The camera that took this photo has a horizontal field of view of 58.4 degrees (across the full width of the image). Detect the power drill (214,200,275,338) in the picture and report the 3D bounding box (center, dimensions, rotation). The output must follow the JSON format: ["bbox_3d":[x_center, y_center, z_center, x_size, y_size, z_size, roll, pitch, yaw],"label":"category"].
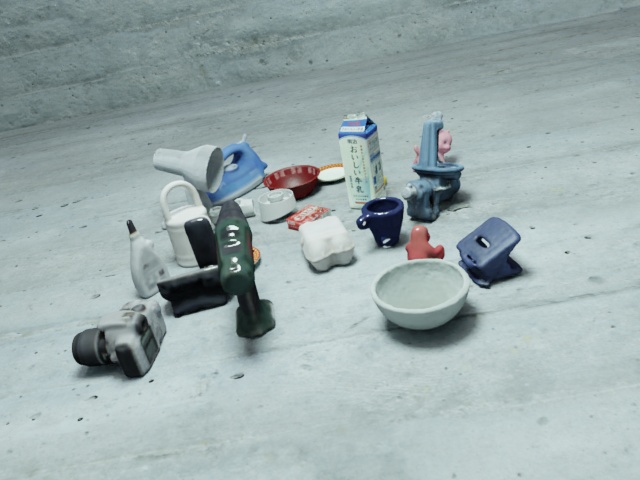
[{"bbox_3d":[-0.141,0.059,1.039,0.075,0.209,0.229,-14,27,-4],"label":"power drill"}]

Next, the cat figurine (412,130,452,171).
[{"bbox_3d":[0.308,-0.249,1.552,0.128,0.118,0.067,-19,28,-14],"label":"cat figurine"}]

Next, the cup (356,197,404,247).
[{"bbox_3d":[0.130,-0.029,1.224,0.118,0.095,0.091,-28,31,-28],"label":"cup"}]

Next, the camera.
[{"bbox_3d":[-0.367,0.170,1.033,0.136,0.101,0.143,-8,27,7],"label":"camera"}]

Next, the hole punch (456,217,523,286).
[{"bbox_3d":[0.312,0.019,1.064,0.101,0.091,0.108,-16,27,-8],"label":"hole punch"}]

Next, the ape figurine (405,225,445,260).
[{"bbox_3d":[0.200,0.013,1.119,0.077,0.092,0.076,15,38,42],"label":"ape figurine"}]

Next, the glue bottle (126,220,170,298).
[{"bbox_3d":[-0.377,0.034,1.220,0.037,0.173,0.078,11,35,38],"label":"glue bottle"}]

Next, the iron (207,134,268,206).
[{"bbox_3d":[-0.267,-0.204,1.670,0.118,0.142,0.259,5,32,30],"label":"iron"}]

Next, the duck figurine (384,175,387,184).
[{"bbox_3d":[0.127,-0.176,1.520,0.105,0.086,0.077,-28,31,-29],"label":"duck figurine"}]

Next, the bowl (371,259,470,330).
[{"bbox_3d":[0.173,0.103,0.976,0.167,0.075,0.167,-9,27,5],"label":"bowl"}]

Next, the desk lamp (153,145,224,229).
[{"bbox_3d":[-0.340,-0.143,1.502,0.202,0.214,0.118,-3,28,17],"label":"desk lamp"}]

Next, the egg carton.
[{"bbox_3d":[0.011,0.004,1.236,0.107,0.069,0.150,-16,27,-8],"label":"egg carton"}]

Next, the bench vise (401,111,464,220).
[{"bbox_3d":[0.259,-0.167,1.302,0.121,0.220,0.208,1,30,24],"label":"bench vise"}]

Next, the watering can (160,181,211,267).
[{"bbox_3d":[-0.300,-0.043,1.314,0.172,0.194,0.101,6,32,30],"label":"watering can"}]

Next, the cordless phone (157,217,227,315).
[{"bbox_3d":[-0.260,0.044,1.140,0.147,0.185,0.094,-16,27,-8],"label":"cordless phone"}]
